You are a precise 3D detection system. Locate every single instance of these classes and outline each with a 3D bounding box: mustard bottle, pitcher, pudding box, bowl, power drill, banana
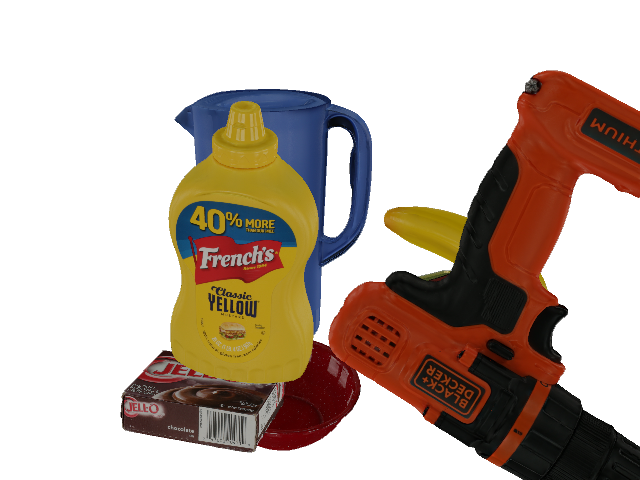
[{"bbox_3d":[-0.050,0.001,0.695,0.096,0.192,0.058,9,30,10],"label":"mustard bottle"},{"bbox_3d":[-0.045,-0.023,1.031,0.144,0.243,0.149,-13,21,-35],"label":"pitcher"},{"bbox_3d":[-0.093,0.128,0.867,0.113,0.039,0.090,9,19,10],"label":"pudding box"},{"bbox_3d":[-0.040,0.167,1.105,0.162,0.055,0.162,2,30,-1],"label":"bowl"},{"bbox_3d":[0.121,0.026,0.529,0.184,0.188,0.057,31,9,5],"label":"power drill"},{"bbox_3d":[0.117,0.018,0.803,0.069,0.037,0.198,-10,33,-19],"label":"banana"}]

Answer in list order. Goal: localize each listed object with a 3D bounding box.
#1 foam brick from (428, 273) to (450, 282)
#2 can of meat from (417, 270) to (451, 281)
[{"bbox_3d":[0.146,0.077,1.110,0.053,0.078,0.051,10,17,39],"label":"foam brick"},{"bbox_3d":[0.136,0.093,1.333,0.101,0.084,0.058,-12,30,-26],"label":"can of meat"}]
